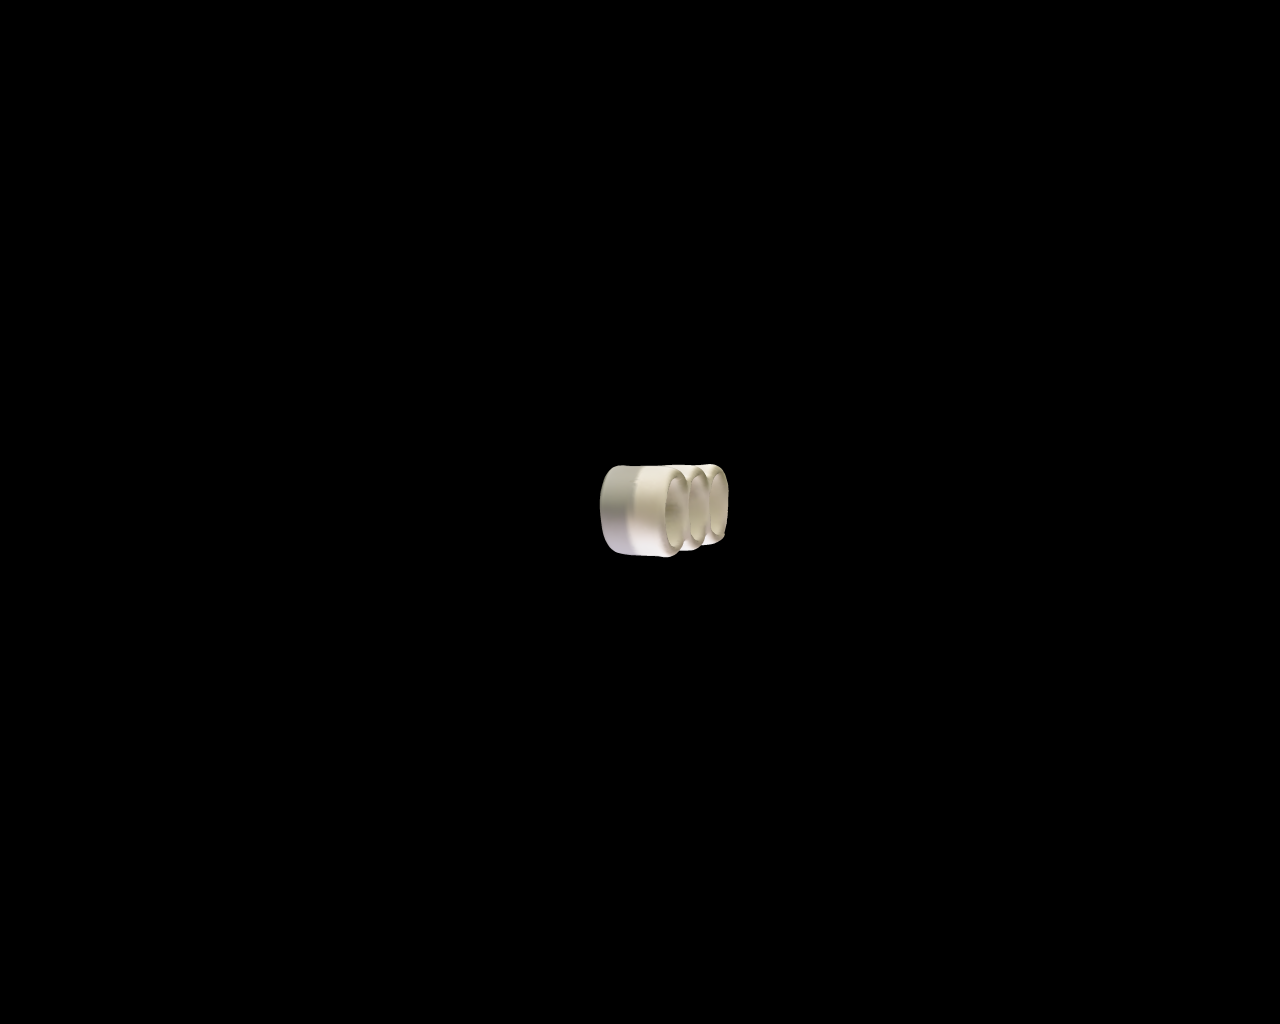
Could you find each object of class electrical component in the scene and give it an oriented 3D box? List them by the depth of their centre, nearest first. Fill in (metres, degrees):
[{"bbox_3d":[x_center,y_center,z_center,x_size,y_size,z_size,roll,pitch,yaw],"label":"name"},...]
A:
[{"bbox_3d":[0.001,-0.003,0.650,0.074,0.052,0.138,1,3,20],"label":"electrical component"}]
